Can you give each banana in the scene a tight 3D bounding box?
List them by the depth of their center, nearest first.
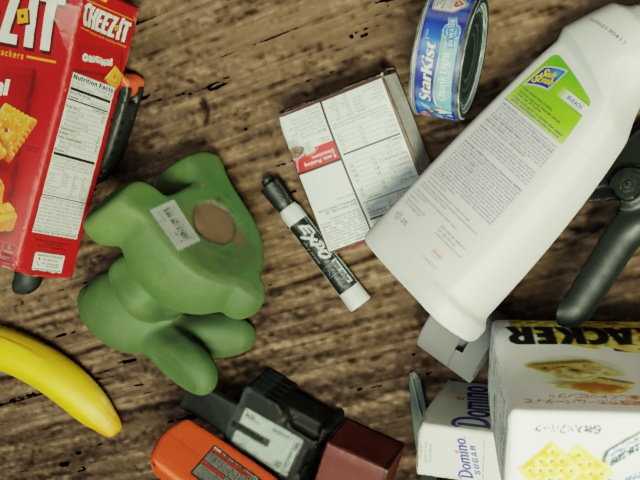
[{"bbox_3d":[-0.257,0.112,0.925,0.198,0.037,0.070,15,126,18],"label":"banana"}]

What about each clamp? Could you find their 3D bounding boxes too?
[{"bbox_3d":[0.198,-0.034,0.706,0.171,0.039,0.120,-38,61,11],"label":"clamp"},{"bbox_3d":[-0.218,-0.061,0.865,0.210,0.036,0.164,-28,91,23],"label":"clamp"}]

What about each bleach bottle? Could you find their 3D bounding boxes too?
[{"bbox_3d":[0.147,-0.058,0.689,0.251,0.068,0.103,-47,54,8],"label":"bleach bottle"}]

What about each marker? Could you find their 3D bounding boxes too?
[{"bbox_3d":[-0.005,0.001,0.810,0.020,0.020,0.121,-38,88,24],"label":"marker"}]

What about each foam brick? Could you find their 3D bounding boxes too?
[{"bbox_3d":[0.026,0.190,0.826,0.051,0.053,0.078,21,108,14],"label":"foam brick"}]

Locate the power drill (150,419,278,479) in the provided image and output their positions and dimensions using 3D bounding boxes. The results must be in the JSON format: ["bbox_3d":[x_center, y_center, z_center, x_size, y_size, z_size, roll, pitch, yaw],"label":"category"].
[{"bbox_3d":[-0.116,0.229,0.862,0.184,0.057,0.188,32,132,8],"label":"power drill"}]

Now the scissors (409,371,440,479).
[{"bbox_3d":[0.104,0.205,0.816,0.096,0.016,0.202,11,106,28],"label":"scissors"}]

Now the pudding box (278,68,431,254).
[{"bbox_3d":[0.030,-0.056,0.773,0.090,0.039,0.113,-19,98,21],"label":"pudding box"}]

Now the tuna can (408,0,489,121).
[{"bbox_3d":[0.087,-0.123,0.710,0.034,0.086,0.086,12,107,16],"label":"tuna can"}]

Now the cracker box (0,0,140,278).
[{"bbox_3d":[-0.244,-0.093,0.807,0.164,0.072,0.214,15,91,27],"label":"cracker box"}]

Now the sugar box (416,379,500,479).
[{"bbox_3d":[0.163,0.139,0.740,0.176,0.093,0.048,7,105,18],"label":"sugar box"}]
